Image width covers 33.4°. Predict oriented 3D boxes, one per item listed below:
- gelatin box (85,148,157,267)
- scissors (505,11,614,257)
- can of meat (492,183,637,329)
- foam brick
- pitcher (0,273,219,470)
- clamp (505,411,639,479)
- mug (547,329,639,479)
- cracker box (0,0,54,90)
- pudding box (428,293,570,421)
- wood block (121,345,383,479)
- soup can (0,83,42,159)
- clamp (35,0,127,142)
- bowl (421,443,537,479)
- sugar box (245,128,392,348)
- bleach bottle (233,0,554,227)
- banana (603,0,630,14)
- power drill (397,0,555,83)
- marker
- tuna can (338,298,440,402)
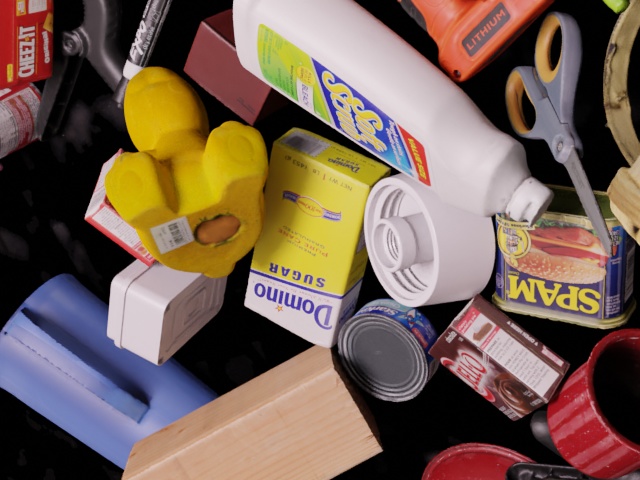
[{"bbox_3d":[-0.163,-0.030,0.944,0.030,0.089,0.073,-37,117,26],"label":"gelatin box"},{"bbox_3d":[0.159,-0.078,0.667,0.016,0.202,0.096,8,116,-15],"label":"scissors"},{"bbox_3d":[0.177,0.009,0.772,0.102,0.057,0.084,10,118,30],"label":"can of meat"},{"bbox_3d":[-0.059,-0.139,0.851,0.078,0.051,0.053,40,132,9],"label":"foam brick"},{"bbox_3d":[-0.202,0.150,1.055,0.243,0.149,0.145,34,124,10],"label":"pitcher"},{"bbox_3d":[0.228,0.194,0.839,0.171,0.039,0.120,25,153,4],"label":"clamp"},{"bbox_3d":[0.224,0.116,0.765,0.093,0.117,0.082,54,152,15],"label":"mug"},{"bbox_3d":[-0.317,-0.248,0.924,0.214,0.071,0.164,34,130,31],"label":"cracker box"},{"bbox_3d":[0.136,0.093,0.824,0.090,0.039,0.113,37,163,8],"label":"pudding box"},{"bbox_3d":[-0.059,0.182,0.938,0.206,0.090,0.091,-29,100,4],"label":"wood block"},{"bbox_3d":[-0.315,-0.108,1.008,0.069,0.102,0.068,16,123,26],"label":"soup can"},{"bbox_3d":[-0.216,-0.173,0.947,0.165,0.036,0.210,-1,116,32],"label":"clamp"},{"bbox_3d":[0.150,0.259,0.933,0.162,0.055,0.162,16,123,27],"label":"bowl"},{"bbox_3d":[-0.006,0.001,0.898,0.093,0.048,0.176,26,126,19],"label":"sugar box"},{"bbox_3d":[0.053,-0.096,0.740,0.251,0.068,0.102,37,157,17],"label":"bleach bottle"},{"bbox_3d":[0.173,-0.241,0.641,0.070,0.037,0.198,21,120,38],"label":"banana"},{"bbox_3d":[0.079,-0.215,0.713,0.187,0.057,0.185,49,135,5],"label":"power drill"},{"bbox_3d":[-0.147,-0.165,0.893,0.020,0.020,0.121,31,111,16],"label":"marker"},{"bbox_3d":[0.060,0.093,0.913,0.086,0.033,0.086,16,123,26],"label":"tuna can"}]
